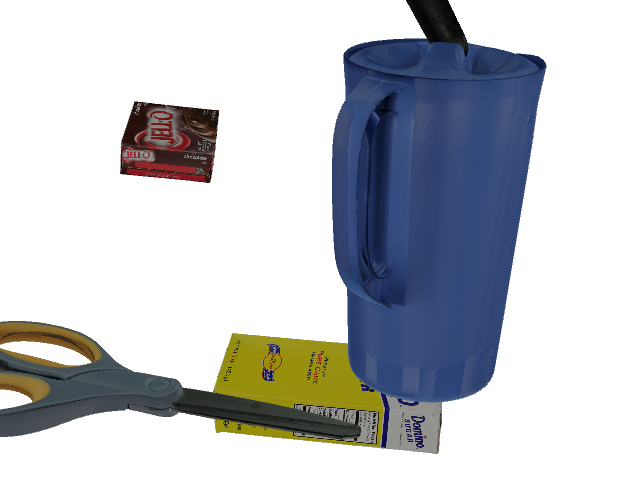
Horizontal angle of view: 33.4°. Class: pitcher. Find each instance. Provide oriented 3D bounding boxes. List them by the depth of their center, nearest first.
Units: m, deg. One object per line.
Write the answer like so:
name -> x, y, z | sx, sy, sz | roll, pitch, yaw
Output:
pitcher -> 0.071, -0.012, 0.737 | 0.149, 0.243, 0.145 | -1, 21, -8

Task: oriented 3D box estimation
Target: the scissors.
scissors -> -0.091, 0.078, 0.491 | 0.202, 0.016, 0.096 | 15, 28, 26

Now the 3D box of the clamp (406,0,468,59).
clamp -> 0.045, -0.227, 0.736 | 0.210, 0.164, 0.036 | 25, -24, -13

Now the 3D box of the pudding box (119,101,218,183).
pudding box -> -0.150, -0.100, 1.073 | 0.090, 0.039, 0.113 | 6, 27, -6

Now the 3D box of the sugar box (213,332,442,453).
sugar box -> 0.008, 0.119, 0.852 | 0.176, 0.048, 0.093 | 2, 26, 5
